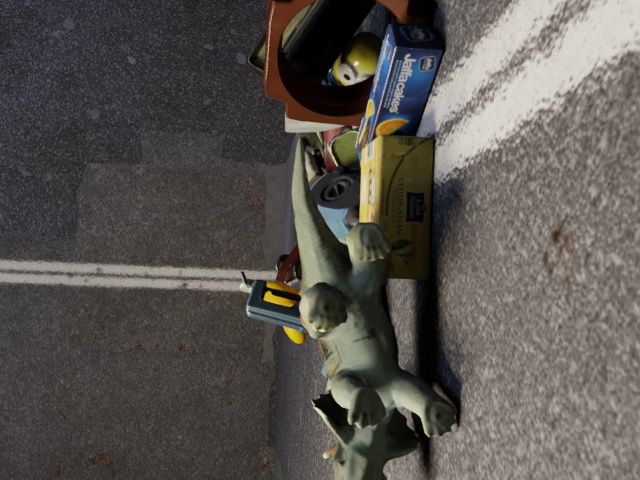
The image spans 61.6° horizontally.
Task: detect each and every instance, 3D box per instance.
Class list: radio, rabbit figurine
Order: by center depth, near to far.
[{"bbox_3d":[-0.010,-0.331,0.829,0.229,0.073,0.131,-53,40,15],"label":"radio"},{"bbox_3d":[-0.039,0.139,1.156,0.121,0.173,0.162,108,168,-47],"label":"rabbit figurine"}]

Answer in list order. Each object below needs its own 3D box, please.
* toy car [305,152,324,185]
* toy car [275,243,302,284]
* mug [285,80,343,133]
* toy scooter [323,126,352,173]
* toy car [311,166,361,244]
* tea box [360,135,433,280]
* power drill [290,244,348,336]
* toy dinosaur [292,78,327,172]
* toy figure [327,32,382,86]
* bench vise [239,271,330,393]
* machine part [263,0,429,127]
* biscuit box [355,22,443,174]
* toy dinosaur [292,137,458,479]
[{"bbox_3d":[0.004,-0.102,1.121,0.201,0.056,0.073,57,-163,-50],"label":"toy car"},{"bbox_3d":[-0.002,-0.003,0.912,0.202,0.053,0.089,-55,27,-16],"label":"toy car"},{"bbox_3d":[-0.007,-0.236,0.936,0.080,0.107,0.109,106,166,-63],"label":"mug"},{"bbox_3d":[0.043,-0.160,1.015,0.183,0.075,0.135,93,176,-45],"label":"toy scooter"},{"bbox_3d":[0.052,-0.041,0.811,0.109,0.162,0.102,-55,-47,-22],"label":"toy car"},{"bbox_3d":[0.091,-0.037,0.666,0.098,0.068,0.169,179,92,-81],"label":"tea box"},{"bbox_3d":[0.004,0.072,0.980,0.207,0.086,0.232,-48,10,-11],"label":"power drill"},{"bbox_3d":[-0.024,-0.308,1.166,0.199,0.105,0.470,-89,-14,-45],"label":"toy dinosaur"},{"bbox_3d":[0.058,-0.300,0.933,0.180,0.082,0.089,-137,48,-79],"label":"toy figure"},{"bbox_3d":[-0.009,0.115,0.792,0.128,0.241,0.223,100,-174,-61],"label":"bench vise"},{"bbox_3d":[0.028,-0.258,0.715,0.201,0.201,0.087,100,170,-45],"label":"machine part"},{"bbox_3d":[0.097,-0.175,0.696,0.202,0.063,0.059,102,167,-49],"label":"biscuit box"},{"bbox_3d":[0.032,0.101,0.599,0.192,0.131,0.404,155,102,-72],"label":"toy dinosaur"}]
